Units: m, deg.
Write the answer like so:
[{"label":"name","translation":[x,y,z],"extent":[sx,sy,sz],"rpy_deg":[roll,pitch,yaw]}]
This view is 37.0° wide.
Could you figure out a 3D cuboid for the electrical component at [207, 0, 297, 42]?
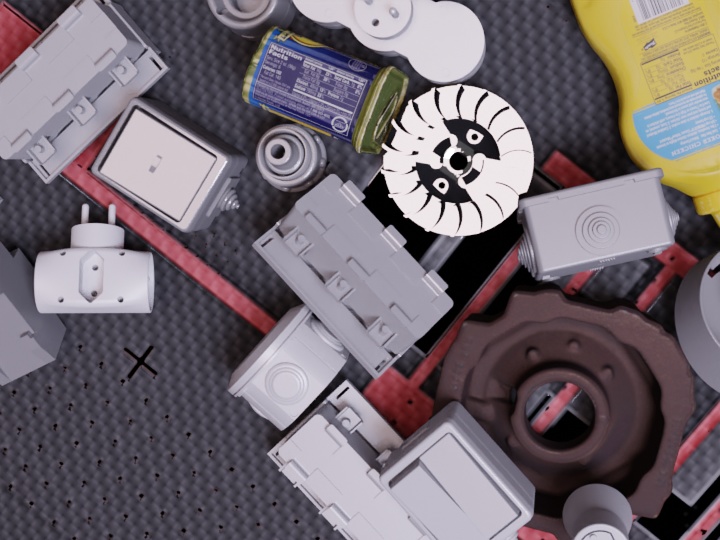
[{"label":"electrical component","translation":[-0.074,-0.185,0.728],"extent":[0.055,0.047,0.055],"rpy_deg":[1,96,8]}]

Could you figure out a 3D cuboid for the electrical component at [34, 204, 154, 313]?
[{"label":"electrical component","translation":[-0.186,-0.009,0.761],"extent":[0.077,0.043,0.079],"rpy_deg":[0,77,-5]}]

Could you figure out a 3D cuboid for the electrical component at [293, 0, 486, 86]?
[{"label":"electrical component","translation":[0.017,-0.169,0.703],"extent":[0.138,0.074,0.052],"rpy_deg":[28,99,4]}]

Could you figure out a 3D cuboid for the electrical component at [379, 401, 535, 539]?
[{"label":"electrical component","translation":[0.066,0.142,0.681],"extent":[0.062,0.061,0.096],"rpy_deg":[-42,88,13]}]

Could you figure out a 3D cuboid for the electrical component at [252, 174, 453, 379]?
[{"label":"electrical component","translation":[0.000,0.000,0.721],"extent":[0.121,0.063,0.079],"rpy_deg":[47,59,1]}]

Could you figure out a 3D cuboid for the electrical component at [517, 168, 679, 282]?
[{"label":"electrical component","translation":[0.149,-0.026,0.687],"extent":[0.100,0.100,0.048],"rpy_deg":[-13,84,7]}]

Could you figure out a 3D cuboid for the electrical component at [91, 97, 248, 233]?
[{"label":"electrical component","translation":[-0.126,-0.069,0.740],"extent":[0.096,0.061,0.061],"rpy_deg":[33,99,4]}]

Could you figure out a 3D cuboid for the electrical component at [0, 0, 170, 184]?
[{"label":"electrical component","translation":[-0.205,-0.129,0.744],"extent":[0.121,0.063,0.078],"rpy_deg":[-41,89,10]}]

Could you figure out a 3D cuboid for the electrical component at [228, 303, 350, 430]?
[{"label":"electrical component","translation":[-0.048,0.065,0.733],"extent":[0.051,0.080,0.080],"rpy_deg":[42,100,-3]}]

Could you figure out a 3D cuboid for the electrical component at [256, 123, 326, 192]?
[{"label":"electrical component","translation":[-0.050,-0.077,0.727],"extent":[0.048,0.062,0.048],"rpy_deg":[0,92,6]}]

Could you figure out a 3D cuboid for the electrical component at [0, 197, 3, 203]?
[{"label":"electrical component","translation":[-0.305,-0.066,0.775],"extent":[0.081,0.042,0.063],"rpy_deg":[44,101,2]}]

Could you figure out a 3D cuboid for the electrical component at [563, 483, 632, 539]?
[{"label":"electrical component","translation":[0.148,0.164,0.667],"extent":[0.044,0.065,0.044],"rpy_deg":[1,98,10]}]

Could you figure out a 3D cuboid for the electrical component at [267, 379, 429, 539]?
[{"label":"electrical component","translation":[0.003,0.148,0.742],"extent":[0.079,0.063,0.121],"rpy_deg":[-44,89,10]}]

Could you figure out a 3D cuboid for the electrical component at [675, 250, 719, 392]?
[{"label":"electrical component","translation":[0.250,0.030,0.682],"extent":[0.099,0.064,0.099],"rpy_deg":[2,71,-5]}]
